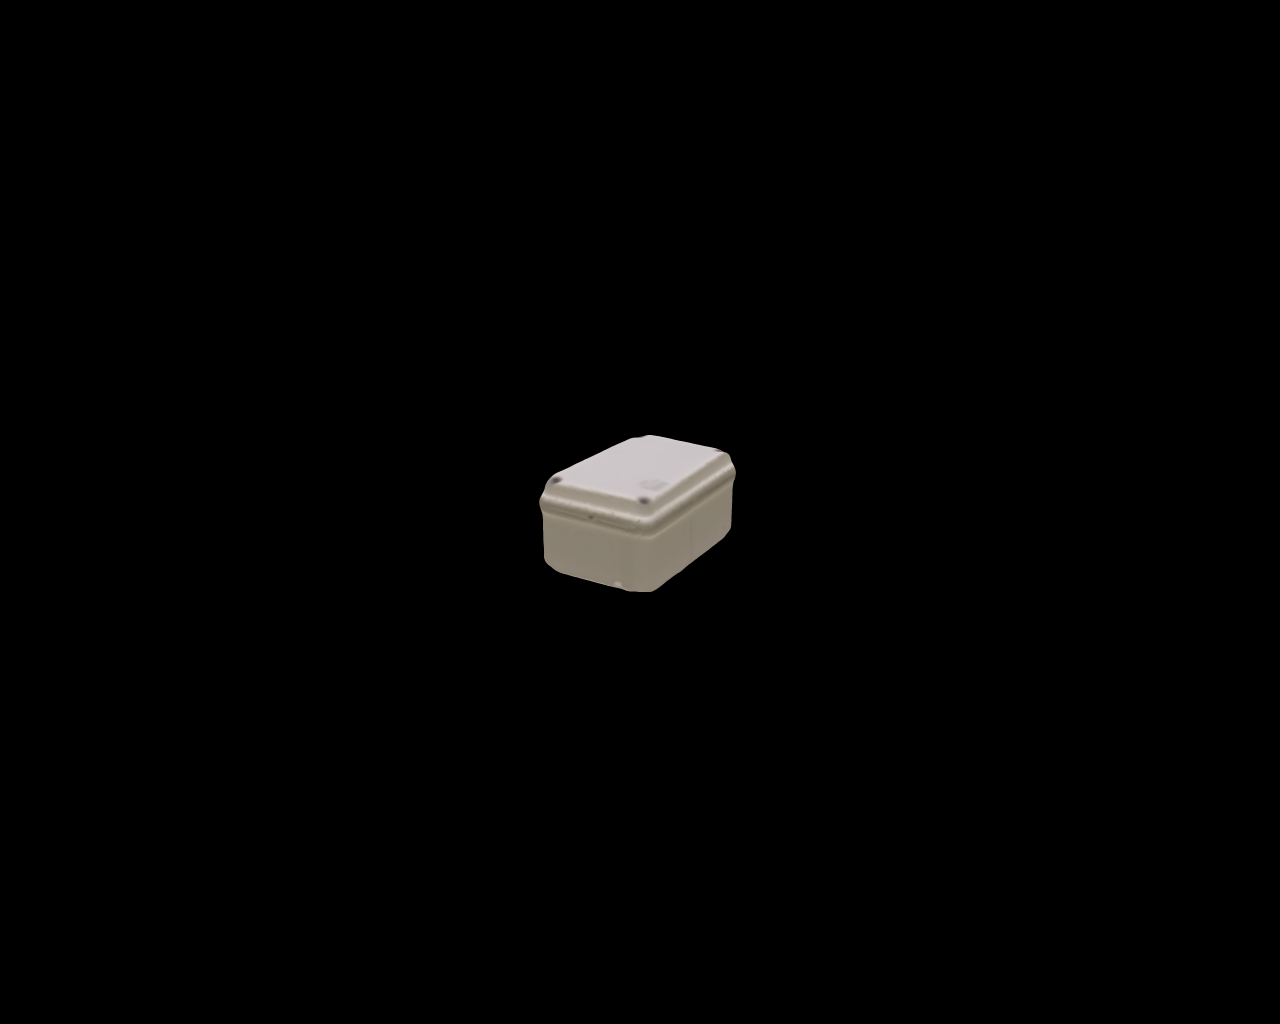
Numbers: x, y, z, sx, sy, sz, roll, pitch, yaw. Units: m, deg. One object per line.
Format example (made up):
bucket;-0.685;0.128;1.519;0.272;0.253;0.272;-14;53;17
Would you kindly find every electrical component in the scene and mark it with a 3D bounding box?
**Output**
electrical component;0.001;-0.003;0.650;0.078;0.057;0.113;13;26;29
